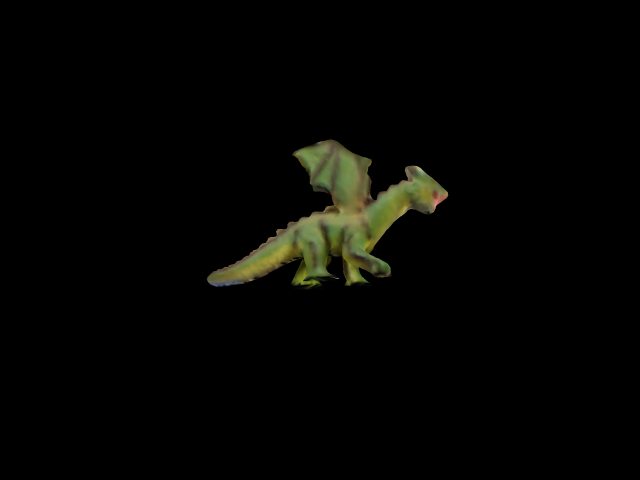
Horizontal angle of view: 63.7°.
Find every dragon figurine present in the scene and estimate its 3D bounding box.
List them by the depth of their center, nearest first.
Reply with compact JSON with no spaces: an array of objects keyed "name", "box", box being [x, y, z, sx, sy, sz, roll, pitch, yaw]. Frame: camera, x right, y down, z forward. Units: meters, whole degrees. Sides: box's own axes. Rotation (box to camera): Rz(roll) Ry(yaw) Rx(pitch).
[{"name":"dragon figurine","box":[0.003,-0.043,0.850,0.410,0.245,0.121,-2,-11,12]}]
